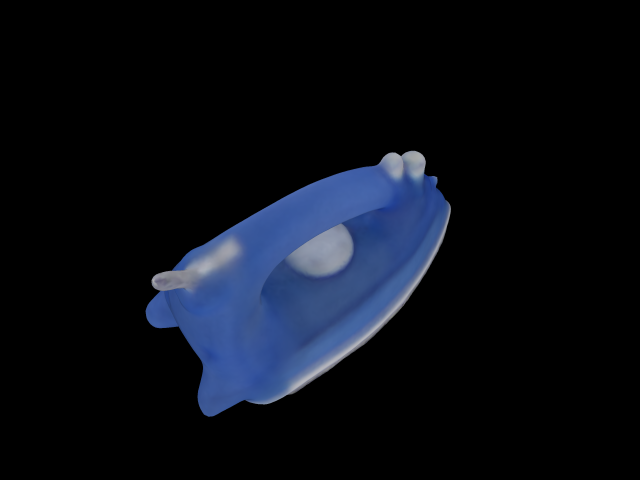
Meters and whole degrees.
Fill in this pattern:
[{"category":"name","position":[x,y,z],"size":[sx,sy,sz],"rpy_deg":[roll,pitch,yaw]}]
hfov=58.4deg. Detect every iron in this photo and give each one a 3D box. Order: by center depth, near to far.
[{"category":"iron","position":[0.004,0.001,0.400],"size":[0.259,0.141,0.118],"rpy_deg":[-32,64,-18]}]
